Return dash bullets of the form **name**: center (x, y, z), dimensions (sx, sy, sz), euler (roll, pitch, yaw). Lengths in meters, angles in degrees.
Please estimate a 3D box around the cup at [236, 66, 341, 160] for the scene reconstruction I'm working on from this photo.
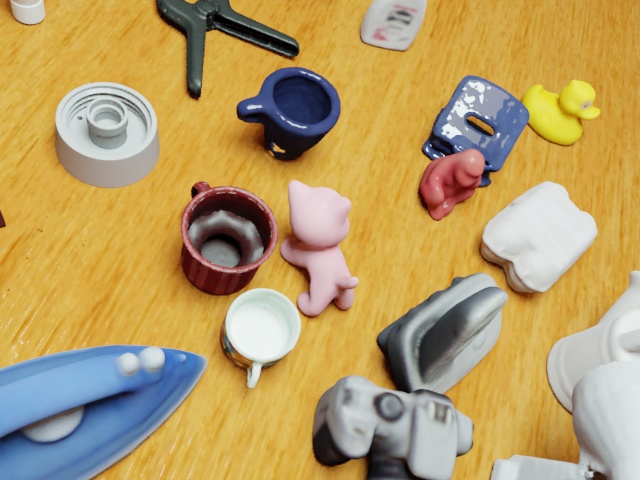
- **cup**: center (-0.043, -0.133, 0.656), dimensions (0.118, 0.095, 0.091), euler (-12, 69, -23)

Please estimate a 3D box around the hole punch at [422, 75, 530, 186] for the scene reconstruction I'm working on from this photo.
- **hole punch**: center (0.205, -0.142, 0.746), dimensions (0.108, 0.091, 0.101), euler (30, 59, -2)

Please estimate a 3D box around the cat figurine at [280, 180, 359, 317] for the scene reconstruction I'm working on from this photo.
- **cat figurine**: center (0.005, 0.002, 0.592), dimensions (0.067, 0.117, 0.127), euler (-15, 70, -24)

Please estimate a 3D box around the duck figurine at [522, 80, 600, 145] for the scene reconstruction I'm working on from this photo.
- **duck figurine**: center (0.352, -0.196, 0.826), dimensions (0.104, 0.086, 0.078), euler (38, 59, 2)

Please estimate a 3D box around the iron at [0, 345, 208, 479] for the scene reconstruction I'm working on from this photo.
- **iron**: center (-0.203, 0.128, 0.446), dimensions (0.259, 0.141, 0.118), euler (-20, 72, -26)

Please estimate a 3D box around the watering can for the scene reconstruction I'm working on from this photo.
- **watering can**: center (0.338, 0.117, 0.604), dimensions (0.101, 0.194, 0.173), euler (-1, 65, -19)

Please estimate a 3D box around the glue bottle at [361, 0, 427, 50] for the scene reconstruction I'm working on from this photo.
- **glue bottle**: center (0.116, -0.328, 0.761), dimensions (0.078, 0.173, 0.037), euler (2, 64, -17)

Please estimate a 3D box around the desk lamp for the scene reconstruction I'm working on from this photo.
- **desk lamp**: center (0.252, 0.227, 0.509), dimensions (0.118, 0.213, 0.203), euler (28, 59, -3)

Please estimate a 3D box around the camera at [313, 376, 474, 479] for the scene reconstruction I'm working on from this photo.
- **camera**: center (0.067, 0.207, 0.522), dimensions (0.143, 0.100, 0.137), euler (18, 60, -9)

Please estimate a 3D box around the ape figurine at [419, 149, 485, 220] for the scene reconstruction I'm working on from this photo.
- **ape figurine**: center (0.167, -0.077, 0.701), dimensions (0.078, 0.092, 0.076), euler (1, 64, -18)

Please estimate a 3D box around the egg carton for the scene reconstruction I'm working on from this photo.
- **egg carton**: center (0.273, -0.006, 0.715), dimensions (0.150, 0.069, 0.107), euler (-36, 80, -29)

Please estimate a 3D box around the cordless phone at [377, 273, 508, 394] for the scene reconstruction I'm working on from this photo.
- **cordless phone**: center (0.148, 0.080, 0.563), dimensions (0.148, 0.185, 0.094), euler (-34, 79, -29)
